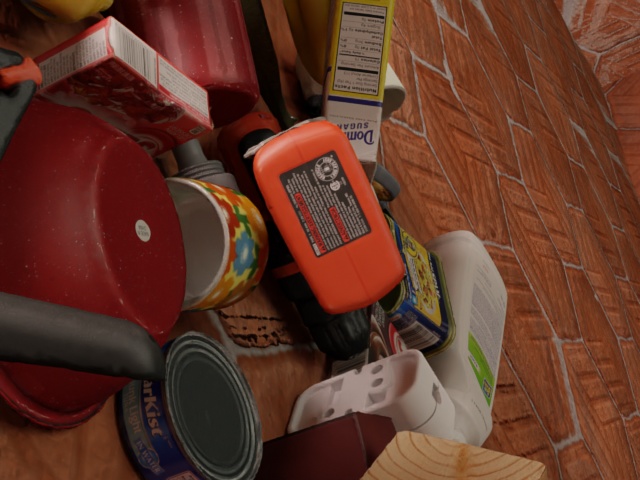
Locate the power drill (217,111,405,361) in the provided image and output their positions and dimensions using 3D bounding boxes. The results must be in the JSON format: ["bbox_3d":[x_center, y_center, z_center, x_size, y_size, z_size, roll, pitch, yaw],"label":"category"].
[{"bbox_3d":[-0.004,0.001,0.668,0.184,0.057,0.188,63,-10,-5],"label":"power drill"}]

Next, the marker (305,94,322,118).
[{"bbox_3d":[0.008,-0.091,0.890,0.121,0.020,0.020,53,21,-69],"label":"marker"}]

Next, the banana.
[{"bbox_3d":[-0.011,-0.199,0.816,0.069,0.037,0.198,-81,161,-58],"label":"banana"}]

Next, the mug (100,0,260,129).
[{"bbox_3d":[-0.086,-0.113,0.671,0.117,0.093,0.081,122,-44,-73],"label":"mug"}]

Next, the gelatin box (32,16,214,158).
[{"bbox_3d":[-0.112,-0.073,0.574,0.089,0.073,0.030,35,39,-53],"label":"gelatin box"}]

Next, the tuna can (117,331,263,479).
[{"bbox_3d":[-0.067,0.093,0.560,0.086,0.034,0.086,48,28,-38],"label":"tuna can"}]

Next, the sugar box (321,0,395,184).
[{"bbox_3d":[0.025,-0.122,0.750,0.093,0.048,0.176,100,-6,-75],"label":"sugar box"}]

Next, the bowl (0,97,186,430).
[{"bbox_3d":[-0.105,0.003,0.493,0.162,0.055,0.162,-12,90,-75],"label":"bowl"}]

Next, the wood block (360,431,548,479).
[{"bbox_3d":[0.078,0.220,0.580,0.090,0.090,0.206,-40,127,-44],"label":"wood block"}]

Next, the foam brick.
[{"bbox_3d":[0.006,0.137,0.625,0.052,0.078,0.051,25,47,-58],"label":"foam brick"}]

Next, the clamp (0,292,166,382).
[{"bbox_3d":[-0.160,0.020,0.321,0.210,0.164,0.036,55,-15,-8],"label":"clamp"}]

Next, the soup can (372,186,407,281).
[{"bbox_3d":[0.016,-0.008,0.805,0.068,0.069,0.102,4,64,-65],"label":"soup can"}]

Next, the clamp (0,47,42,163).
[{"bbox_3d":[-0.180,-0.043,0.383,0.171,0.039,0.120,-45,113,-44],"label":"clamp"}]

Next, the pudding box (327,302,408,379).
[{"bbox_3d":[0.043,0.110,0.785,0.090,0.039,0.113,56,25,-26],"label":"pudding box"}]

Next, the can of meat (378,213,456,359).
[{"bbox_3d":[0.062,0.038,0.877,0.083,0.058,0.102,38,34,-45],"label":"can of meat"}]

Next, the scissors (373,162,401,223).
[{"bbox_3d":[0.033,-0.047,0.930,0.096,0.016,0.202,32,-7,7],"label":"scissors"}]

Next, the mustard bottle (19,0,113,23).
[{"bbox_3d":[-0.159,-0.157,0.542,0.096,0.058,0.191,38,5,20],"label":"mustard bottle"}]

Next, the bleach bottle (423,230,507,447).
[{"bbox_3d":[0.117,0.098,0.936,0.102,0.068,0.250,56,27,-21],"label":"bleach bottle"}]
